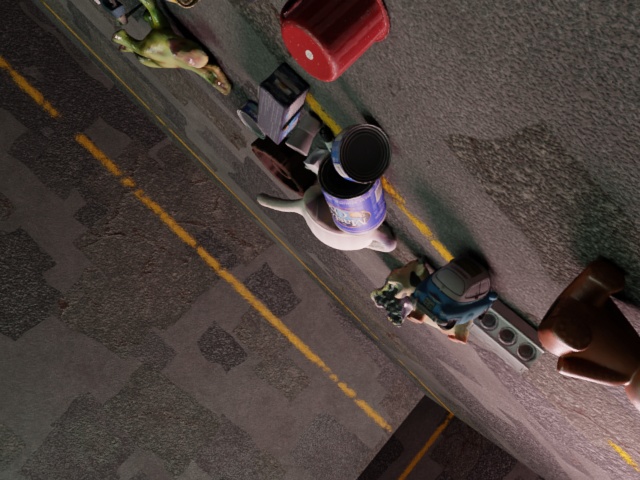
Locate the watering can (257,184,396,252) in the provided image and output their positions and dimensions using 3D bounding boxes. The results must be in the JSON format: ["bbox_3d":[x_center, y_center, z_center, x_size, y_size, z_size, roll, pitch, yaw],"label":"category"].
[{"bbox_3d":[0.003,-0.056,1.122,0.348,0.105,0.221,21,166,9],"label":"watering can"}]

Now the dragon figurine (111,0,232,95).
[{"bbox_3d":[-0.303,-0.386,1.118,0.241,0.122,0.412,37,-179,-11],"label":"dragon figurine"}]

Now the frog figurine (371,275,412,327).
[{"bbox_3d":[0.222,0.143,1.299,0.138,0.121,0.160,24,-164,38],"label":"frog figurine"}]
